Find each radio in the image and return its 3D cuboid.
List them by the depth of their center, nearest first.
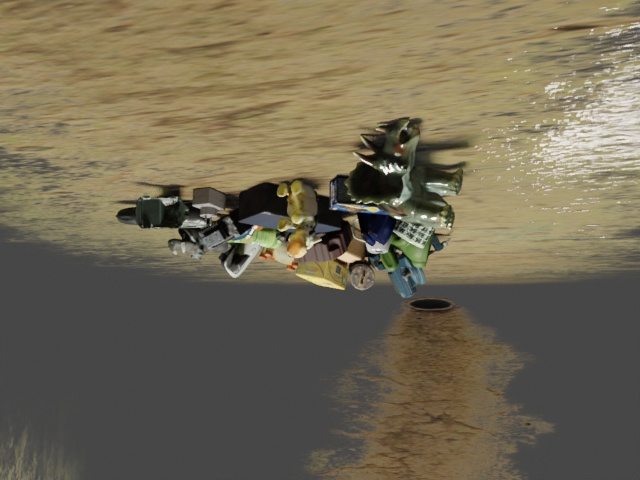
[{"bbox_3d":[-0.071,-0.066,1.256,0.229,0.073,0.131,12,166,-38],"label":"radio"}]

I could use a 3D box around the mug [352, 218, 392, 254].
[{"bbox_3d":[0.137,-0.020,1.379,0.110,0.107,0.080,-3,167,11],"label":"mug"}]

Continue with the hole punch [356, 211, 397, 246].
[{"bbox_3d":[0.137,-0.049,1.231,0.092,0.115,0.142,-10,167,13],"label":"hole punch"}]

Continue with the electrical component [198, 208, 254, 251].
[{"bbox_3d":[-0.221,-0.029,1.285,0.115,0.058,0.134,-25,-170,34],"label":"electrical component"}]

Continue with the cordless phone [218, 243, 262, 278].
[{"bbox_3d":[-0.223,0.035,1.590,0.088,0.146,0.184,42,163,-11],"label":"cordless phone"}]

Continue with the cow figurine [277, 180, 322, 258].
[{"bbox_3d":[-0.037,-0.038,1.144,0.068,0.167,0.098,-14,161,35],"label":"cow figurine"}]

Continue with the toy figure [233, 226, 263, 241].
[{"bbox_3d":[-0.178,-0.047,1.370,0.154,0.058,0.064,-26,127,31],"label":"toy figure"}]

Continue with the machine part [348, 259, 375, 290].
[{"bbox_3d":[0.128,0.102,1.676,0.079,0.079,0.243,1,-174,2],"label":"machine part"}]

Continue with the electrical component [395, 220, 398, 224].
[{"bbox_3d":[0.227,-0.063,1.302,0.119,0.047,0.074,-1,169,11],"label":"electrical component"}]

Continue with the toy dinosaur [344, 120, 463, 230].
[{"bbox_3d":[0.160,-0.088,0.998,0.192,0.131,0.404,17,175,14],"label":"toy dinosaur"}]

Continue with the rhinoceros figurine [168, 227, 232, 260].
[{"bbox_3d":[-0.343,0.002,1.533,0.190,0.112,0.073,0,174,-45],"label":"rhinoceros figurine"}]

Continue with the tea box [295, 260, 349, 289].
[{"bbox_3d":[0.009,0.095,1.601,0.098,0.068,0.169,8,168,28],"label":"tea box"}]

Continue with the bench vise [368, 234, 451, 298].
[{"bbox_3d":[0.272,0.045,1.626,0.241,0.223,0.129,-28,177,-8],"label":"bench vise"}]

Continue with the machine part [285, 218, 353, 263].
[{"bbox_3d":[-0.003,-0.004,1.395,0.179,0.056,0.179,-12,-155,6],"label":"machine part"}]

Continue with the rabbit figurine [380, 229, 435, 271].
[{"bbox_3d":[0.214,0.004,1.455,0.170,0.159,0.121,14,-178,15],"label":"rabbit figurine"}]

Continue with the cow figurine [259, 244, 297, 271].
[{"bbox_3d":[-0.079,0.027,1.666,0.195,0.127,0.085,20,161,-18],"label":"cow figurine"}]

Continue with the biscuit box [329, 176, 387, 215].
[{"bbox_3d":[0.122,-0.090,1.136,0.203,0.062,0.059,4,169,-16],"label":"biscuit box"}]

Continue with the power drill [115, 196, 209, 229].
[{"bbox_3d":[-0.378,-0.057,1.262,0.232,0.086,0.207,0,174,-9],"label":"power drill"}]

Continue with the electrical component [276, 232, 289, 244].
[{"bbox_3d":[-0.080,-0.023,1.501,0.045,0.078,0.102,22,171,21],"label":"electrical component"}]
